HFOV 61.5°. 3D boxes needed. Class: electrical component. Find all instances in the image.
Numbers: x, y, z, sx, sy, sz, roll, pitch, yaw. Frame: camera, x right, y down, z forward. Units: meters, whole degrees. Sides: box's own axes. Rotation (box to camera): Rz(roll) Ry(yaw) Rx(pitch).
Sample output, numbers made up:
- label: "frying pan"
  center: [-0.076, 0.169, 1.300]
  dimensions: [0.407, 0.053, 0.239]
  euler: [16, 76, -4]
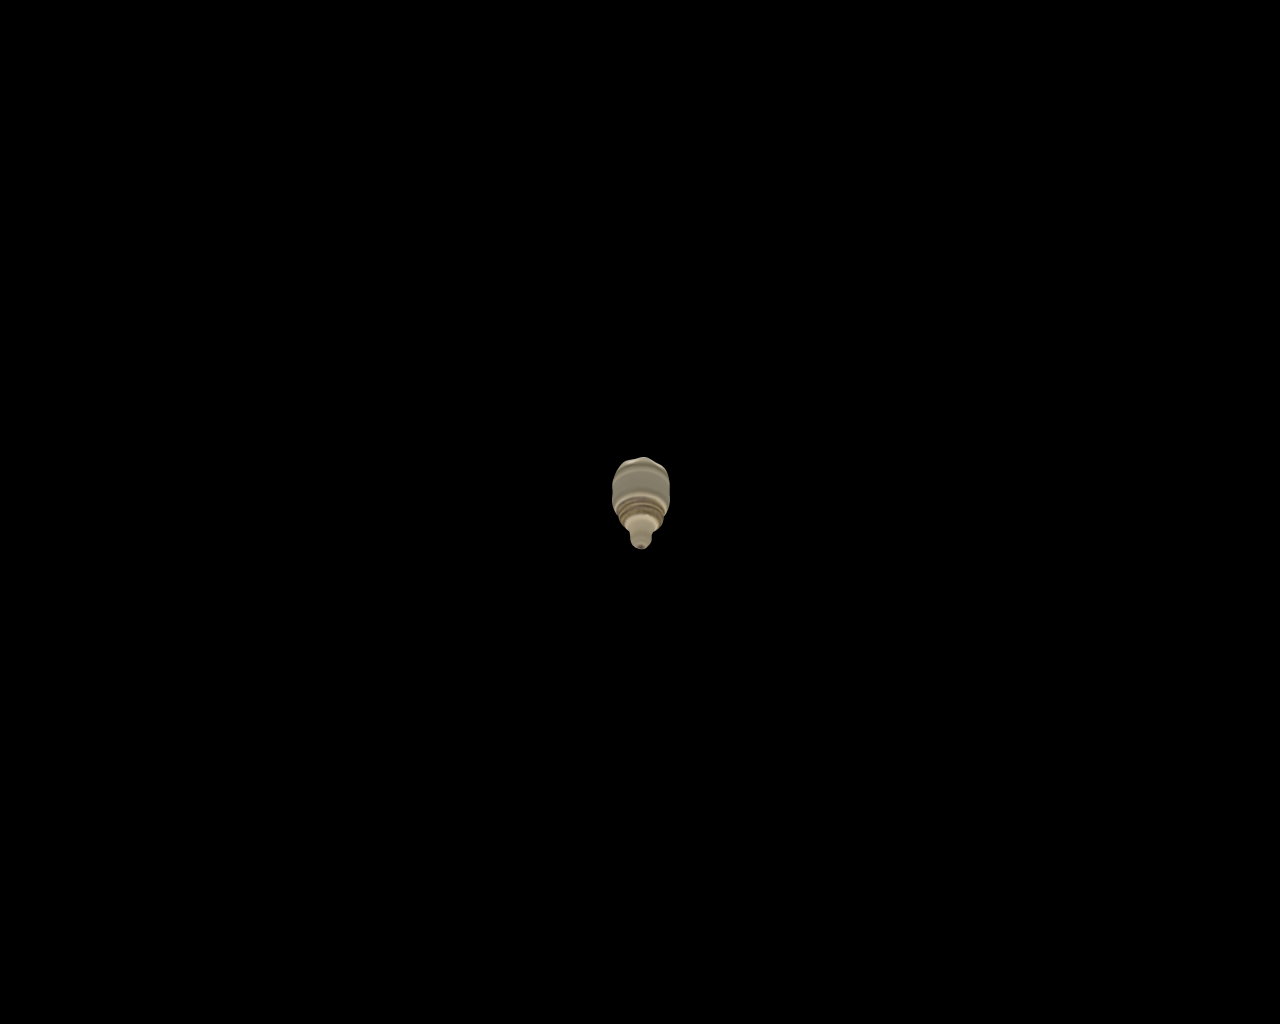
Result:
- label: "electrical component"
  center: [0.001, -0.003, 0.650]
  dimensions: [0.035, 0.061, 0.035]
  euler: [0, -39, 0]
